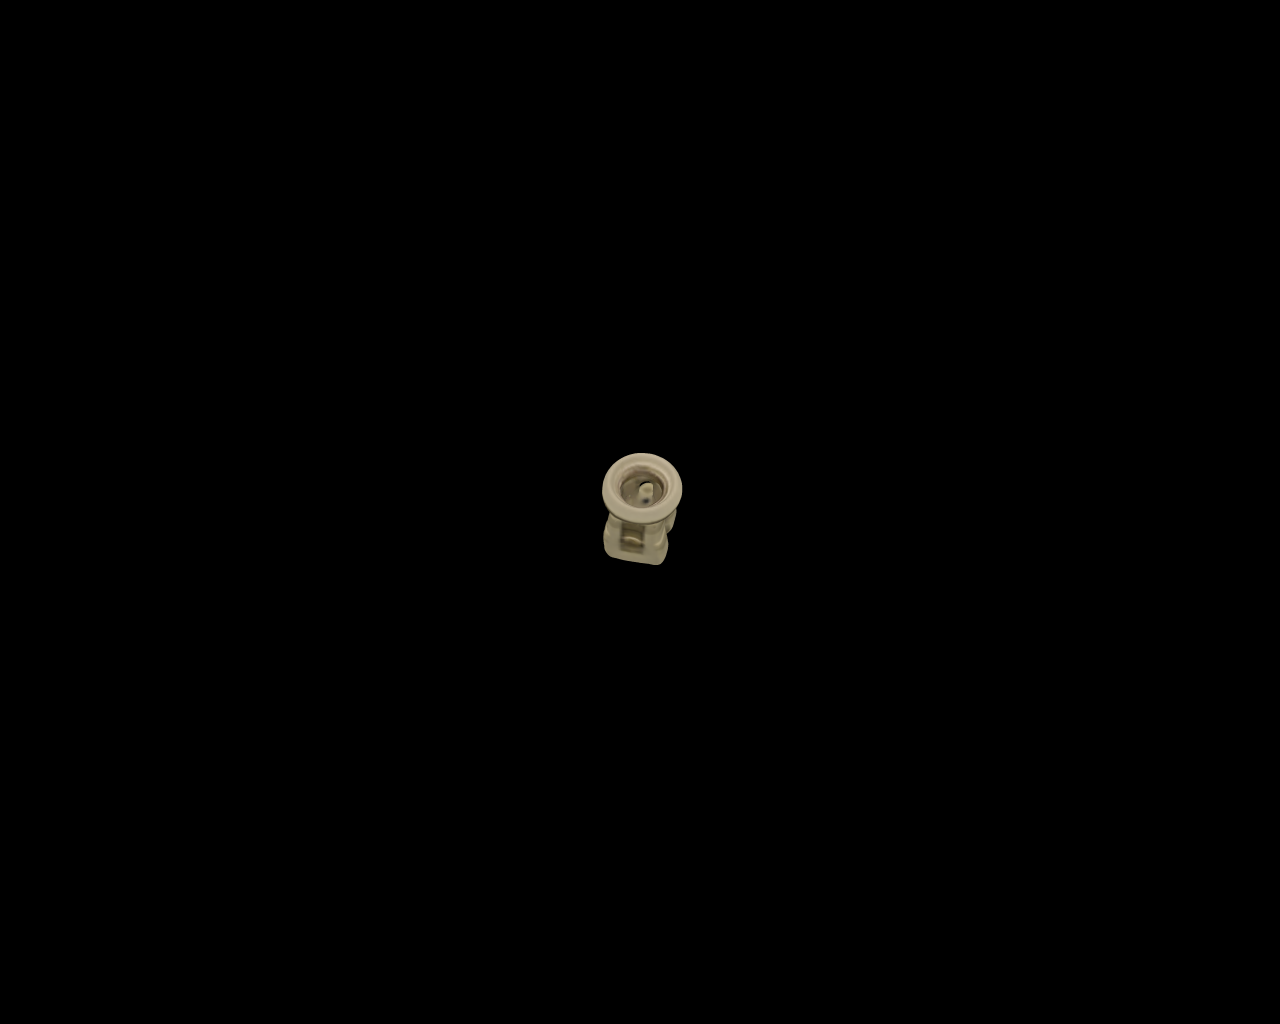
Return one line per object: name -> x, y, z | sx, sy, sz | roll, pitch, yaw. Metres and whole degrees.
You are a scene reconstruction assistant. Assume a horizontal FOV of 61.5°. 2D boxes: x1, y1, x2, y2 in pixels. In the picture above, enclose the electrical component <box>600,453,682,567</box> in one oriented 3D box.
electrical component -> 0.001, -0.003, 0.650 | 0.048, 0.066, 0.055 | 9, -36, 7
